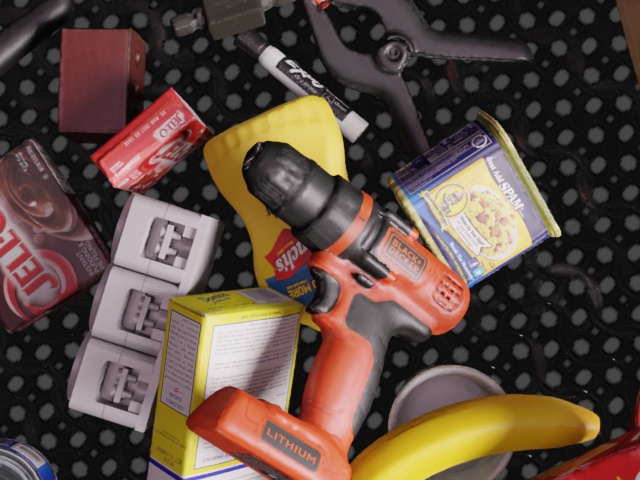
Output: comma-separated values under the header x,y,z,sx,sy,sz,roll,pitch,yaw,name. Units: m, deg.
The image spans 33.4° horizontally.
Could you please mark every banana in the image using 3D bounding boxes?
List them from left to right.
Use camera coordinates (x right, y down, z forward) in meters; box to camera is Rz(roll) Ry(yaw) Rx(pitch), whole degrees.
x,y,z,sx,sy,sz,roll,pitch,yaw,name
0.081,0.142,0.688,0.198,0.037,0.069,-30,106,3,banana

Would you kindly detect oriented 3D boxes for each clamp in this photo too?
x,y,z,sx,sy,sz,roll,pitch,yaw,name
-0.271,-0.109,0.771,0.164,0.036,0.210,6,76,2,clamp
0.065,-0.138,0.772,0.171,0.039,0.120,45,90,-1,clamp

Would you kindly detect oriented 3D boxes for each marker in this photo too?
x,y,z,sx,sy,sz,roll,pitch,yaw,name
-0.016,-0.116,0.784,0.121,0.020,0.020,40,90,2,marker

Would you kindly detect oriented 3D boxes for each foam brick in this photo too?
x,y,z,sx,sy,sz,roll,pitch,yaw,name
-0.157,-0.111,0.772,0.051,0.053,0.078,2,89,2,foam brick

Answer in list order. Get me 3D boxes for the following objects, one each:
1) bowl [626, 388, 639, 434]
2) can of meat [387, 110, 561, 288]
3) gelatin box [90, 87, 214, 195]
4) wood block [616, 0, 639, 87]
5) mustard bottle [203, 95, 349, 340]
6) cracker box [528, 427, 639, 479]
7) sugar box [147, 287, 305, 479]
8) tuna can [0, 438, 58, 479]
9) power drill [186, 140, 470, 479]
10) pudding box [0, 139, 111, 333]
x,y,z,sx,sy,sz,roll,pitch,yaw,name
0.263,0.161,0.727,0.162,0.055,0.162,15,52,-21,bowl
0.106,-0.024,0.747,0.084,0.057,0.102,-33,114,3,can of meat
-0.116,-0.066,0.751,0.073,0.089,0.030,-39,87,0,gelatin box
0.263,-0.133,0.709,0.091,0.090,0.206,-9,70,1,wood block
-0.005,0.001,0.760,0.096,0.058,0.191,-23,89,13,mustard bottle
0.189,0.209,0.640,0.214,0.071,0.164,-37,78,38,cracker box
-0.067,0.124,0.725,0.048,0.093,0.176,23,108,41,sugar box
-0.236,0.190,0.777,0.086,0.034,0.086,0,89,2,tuna can
-0.006,0.053,0.670,0.184,0.057,0.187,37,68,-19,power drill
-0.213,-0.003,0.778,0.090,0.039,0.113,-33,87,2,pudding box
